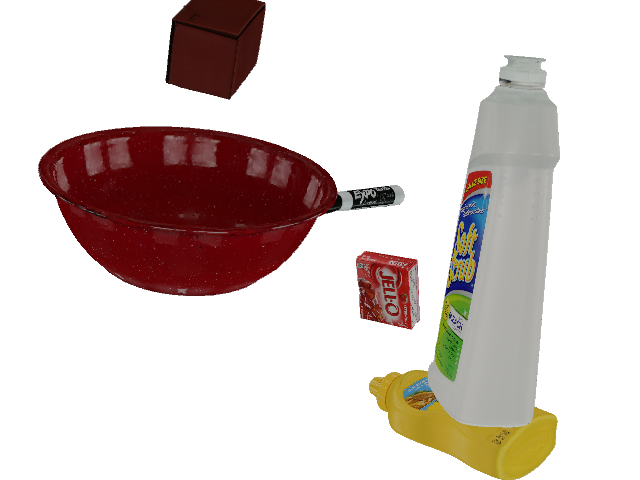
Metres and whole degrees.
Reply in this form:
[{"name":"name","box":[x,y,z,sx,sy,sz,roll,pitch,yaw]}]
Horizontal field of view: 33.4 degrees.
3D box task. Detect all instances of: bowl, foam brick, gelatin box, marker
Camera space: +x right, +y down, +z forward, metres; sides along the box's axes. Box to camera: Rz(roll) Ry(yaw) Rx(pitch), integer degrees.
[{"name":"bowl","box":[-0.074,-0.013,0.590,0.162,0.055,0.162,6,22,-3]},{"name":"foam brick","box":[-0.079,-0.150,0.806,0.053,0.051,0.078,15,33,6]},{"name":"gelatin box","box":[0.084,0.061,1.331,0.073,0.089,0.030,11,31,29]},{"name":"marker","box":[0.033,-0.037,0.951,0.020,0.020,0.120,0,6,39]}]

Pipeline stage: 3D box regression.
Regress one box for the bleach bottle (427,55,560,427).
[{"name":"bleach bottle","box":[0.126,-0.003,0.748,0.068,0.251,0.102,3,14,-7]}]

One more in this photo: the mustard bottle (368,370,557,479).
[{"name":"mustard bottle","box":[0.123,0.167,1.027,0.192,0.058,0.096,17,25,42]}]
